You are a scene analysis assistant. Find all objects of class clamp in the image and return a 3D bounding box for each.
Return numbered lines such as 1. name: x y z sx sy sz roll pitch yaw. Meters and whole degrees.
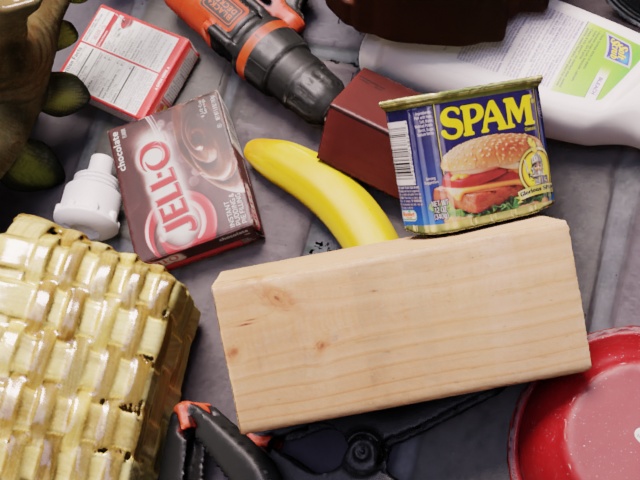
1. clamp: 0.038 0.128 0.681 0.172 0.039 0.120 12 69 19
2. clamp: -0.045 0.197 0.658 0.165 0.036 0.210 -20 69 23

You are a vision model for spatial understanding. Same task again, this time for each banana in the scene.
1. banana: 0.013 -0.005 0.735 0.069 0.037 0.198 -28 67 2

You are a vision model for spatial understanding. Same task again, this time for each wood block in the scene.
1. wood block: 0.046 0.047 0.648 0.206 0.091 0.090 -11 95 0

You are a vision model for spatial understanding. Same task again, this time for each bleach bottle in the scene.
1. bleach bottle: 0.159 -0.108 0.722 0.251 0.068 0.102 26 79 19

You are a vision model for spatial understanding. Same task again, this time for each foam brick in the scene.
1. foam brick: 0.047 -0.071 0.728 0.078 0.051 0.053 28 48 13

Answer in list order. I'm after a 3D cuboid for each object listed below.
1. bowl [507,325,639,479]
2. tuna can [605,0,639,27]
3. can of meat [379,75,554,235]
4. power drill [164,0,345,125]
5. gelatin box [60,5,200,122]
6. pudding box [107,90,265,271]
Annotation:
1. bowl: 0.192 0.123 0.635 0.162 0.055 0.162 -4 70 12
2. tuna can: 0.230 -0.175 0.714 0.086 0.086 0.033 30 78 22
3. can of meat: 0.094 -0.053 0.664 0.101 0.058 0.084 -12 97 -25
4. power drill: -0.002 -0.195 0.796 0.187 0.057 0.184 -45 70 -5
5. gelatin box: -0.149 -0.133 0.826 0.089 0.030 0.073 25 80 20
6. pudding box: -0.098 -0.041 0.775 0.090 0.039 0.113 -19 67 7
